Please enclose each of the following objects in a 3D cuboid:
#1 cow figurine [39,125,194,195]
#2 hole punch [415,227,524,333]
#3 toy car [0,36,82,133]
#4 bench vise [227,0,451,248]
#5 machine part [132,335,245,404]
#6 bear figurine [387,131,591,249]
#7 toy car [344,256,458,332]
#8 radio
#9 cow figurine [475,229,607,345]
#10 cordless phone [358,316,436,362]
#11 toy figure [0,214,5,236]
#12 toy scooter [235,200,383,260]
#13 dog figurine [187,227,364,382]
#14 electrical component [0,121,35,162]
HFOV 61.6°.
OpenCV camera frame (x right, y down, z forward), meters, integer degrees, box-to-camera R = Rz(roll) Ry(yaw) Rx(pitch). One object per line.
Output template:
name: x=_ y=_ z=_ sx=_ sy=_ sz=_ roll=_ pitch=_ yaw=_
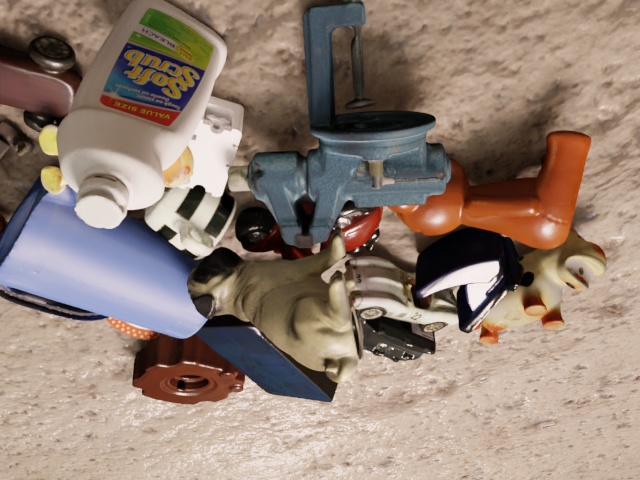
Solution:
cow figurine: x=-0.182 y=-0.079 z=0.529 sx=0.168 sy=0.098 sz=0.068 roll=7 pitch=107 yaw=20
hole punch: x=0.183 y=0.034 z=0.676 sx=0.092 sy=0.142 sz=0.115 roll=35 pitch=116 yaw=-3
toy car: x=-0.324 y=-0.162 z=0.493 sx=0.202 sy=0.053 sz=0.089 roll=11 pitch=136 yaw=-20
bench vise: x=0.013 y=-0.118 z=0.518 sx=0.224 sy=0.129 sz=0.240 roll=2 pitch=112 yaw=14
machine part: x=-0.207 y=0.209 z=0.853 sx=0.179 sy=0.056 sz=0.179 roll=-2 pitch=144 yaw=-2
bear figurine: x=0.183 y=-0.058 z=0.607 sx=0.196 sy=0.132 sz=0.120 roll=14 pitch=176 yaw=23
toy car: x=0.113 y=0.073 z=0.724 sx=0.201 sy=0.073 sz=0.056 roll=17 pitch=141 yaw=-34
radio: x=-0.073 y=0.154 z=0.786 sx=0.131 sy=0.073 sz=0.229 roll=-5 pitch=139 yaw=34
cow figurine: x=0.283 y=0.054 z=0.716 sx=0.085 sy=0.127 sz=0.195 roll=30 pitch=140 yaw=-28
cordless phone: x=0.075 y=0.147 z=0.824 sx=0.146 sy=0.089 sz=0.184 roll=24 pitch=140 yaw=-26
toy figure: x=-0.405 y=-0.002 z=0.644 sx=0.058 sy=0.064 sz=0.154 roll=20 pitch=138 yaw=27
toy scooter: x=-0.001 y=-0.002 z=0.660 sx=0.184 sy=0.075 sz=0.135 roll=-15 pitch=135 yaw=15
dog figurine: x=-0.055 y=0.082 z=0.585 sx=0.191 sy=0.172 sz=0.121 roll=-12 pitch=127 yaw=8
electrical component: x=-0.345 y=-0.072 z=0.556 sx=0.045 sy=0.102 sz=0.078 roll=36 pitch=146 yaw=-25
